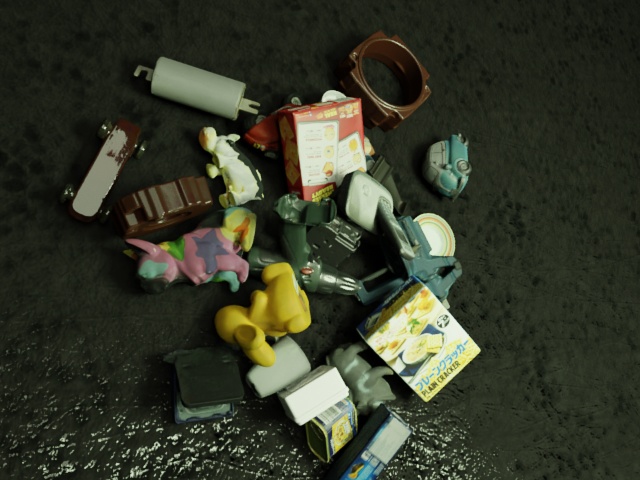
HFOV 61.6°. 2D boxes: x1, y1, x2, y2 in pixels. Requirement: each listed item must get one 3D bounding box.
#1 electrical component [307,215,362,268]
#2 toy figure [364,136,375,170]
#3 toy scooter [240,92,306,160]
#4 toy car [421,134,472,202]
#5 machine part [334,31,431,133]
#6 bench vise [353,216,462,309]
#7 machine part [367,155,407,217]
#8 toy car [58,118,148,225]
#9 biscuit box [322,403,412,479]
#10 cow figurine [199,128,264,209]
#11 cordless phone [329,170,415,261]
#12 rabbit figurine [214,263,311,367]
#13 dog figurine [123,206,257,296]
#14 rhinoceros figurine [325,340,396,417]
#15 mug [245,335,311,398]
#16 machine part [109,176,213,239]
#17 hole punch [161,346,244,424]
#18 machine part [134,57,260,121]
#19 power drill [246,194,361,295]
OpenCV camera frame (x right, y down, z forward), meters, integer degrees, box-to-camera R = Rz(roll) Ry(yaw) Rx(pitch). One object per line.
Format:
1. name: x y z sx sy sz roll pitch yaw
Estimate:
1. electrical component: -0.002 -0.003 1.071 0.134 0.115 0.058 32 37 -15
2. toy figure: 0.097 -0.179 1.209 0.064 0.058 0.154 20 59 -69
3. toy scooter: -0.072 -0.224 1.128 0.184 0.075 0.135 -37 96 -34
4. toy car: 0.297 -0.181 1.284 0.103 0.109 0.161 9 62 -5
5. machine part: 0.151 -0.376 1.273 0.201 0.087 0.201 48 62 -7
6. bench vise: 0.168 0.076 1.142 0.241 0.129 0.223 -26 98 -9
7. machine part: 0.149 -0.114 1.176 0.138 0.039 0.084 59 40 -27
8. toy car: -0.383 -0.123 0.956 0.089 0.053 0.202 27 70 -22
9. biscuit box: 0.081 0.404 0.992 0.059 0.063 0.202 40 87 -10
10. cow figurine: -0.171 -0.149 1.059 0.098 0.068 0.167 -22 90 -35
11. cordless phone: 0.109 -0.039 1.053 0.146 0.089 0.184 29 25 -44
12. rabbit figurine: -0.107 0.147 0.969 0.173 0.121 0.162 -15 46 5
13. dog figurine: -0.235 0.012 0.963 0.219 0.108 0.191 13 71 -20
14. rhinoceros figurine: 0.087 0.288 1.061 0.112 0.073 0.190 -38 94 -31
15. mug: -0.089 0.230 0.990 0.107 0.081 0.109 -36 83 -25
16. machine part: -0.272 -0.054 0.928 0.179 0.179 0.056 -22 90 -29
17. hole punch: -0.201 0.251 0.933 0.142 0.092 0.116 -1 47 -24
18. machine part: -0.236 -0.293 1.045 0.243 0.079 0.079 16 69 -7
19. power drill: -0.020 0.016 1.008 0.232 0.207 0.086 9 48 -2
